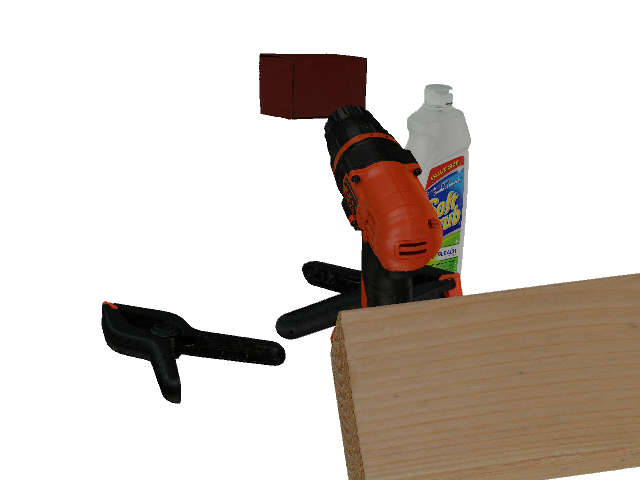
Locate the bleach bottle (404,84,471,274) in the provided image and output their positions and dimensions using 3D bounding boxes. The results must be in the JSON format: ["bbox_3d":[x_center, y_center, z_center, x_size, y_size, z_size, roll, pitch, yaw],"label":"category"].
[{"bbox_3d":[0.116,-0.048,1.194,0.102,0.251,0.068,-10,24,-28],"label":"bleach bottle"}]

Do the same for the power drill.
[{"bbox_3d":[0.037,0.014,0.765,0.057,0.188,0.184,-7,33,-8],"label":"power drill"}]

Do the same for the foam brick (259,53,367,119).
[{"bbox_3d":[-0.006,-0.130,0.900,0.078,0.051,0.053,-6,15,-33],"label":"foam brick"}]

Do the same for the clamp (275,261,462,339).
[{"bbox_3d":[0.042,0.055,0.989,0.172,0.039,0.120,-3,33,26],"label":"clamp"}]

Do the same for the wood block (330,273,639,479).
[{"bbox_3d":[0.114,0.079,0.572,0.206,0.091,0.090,-7,-20,-5],"label":"wood block"}]

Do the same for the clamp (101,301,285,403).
[{"bbox_3d":[-0.164,0.111,1.119,0.210,0.036,0.164,17,19,29],"label":"clamp"}]
